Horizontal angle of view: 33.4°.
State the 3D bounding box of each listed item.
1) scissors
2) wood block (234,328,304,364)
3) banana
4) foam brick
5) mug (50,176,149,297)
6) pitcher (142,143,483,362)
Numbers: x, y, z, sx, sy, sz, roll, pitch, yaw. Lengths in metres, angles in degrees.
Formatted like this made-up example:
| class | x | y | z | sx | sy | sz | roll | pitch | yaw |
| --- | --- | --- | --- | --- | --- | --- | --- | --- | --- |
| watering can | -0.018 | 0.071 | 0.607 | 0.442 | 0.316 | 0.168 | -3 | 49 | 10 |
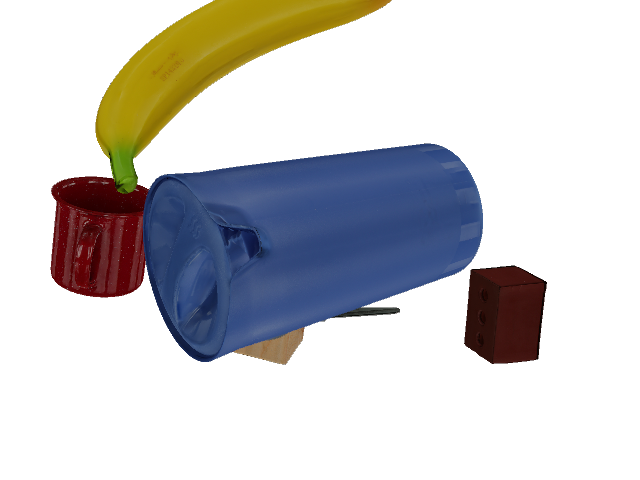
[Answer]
| class | x | y | z | sx | sy | sz | roll | pitch | yaw |
| --- | --- | --- | --- | --- | --- | --- | --- | --- | --- |
| scissors | -0.011 | 0.089 | 1.186 | 0.202 | 0.016 | 0.096 | 4 | 21 | 1 |
| wood block | -0.064 | 0.050 | 1.450 | 0.090 | 0.206 | 0.090 | 12 | 21 | 10 |
| banana | -0.048 | -0.095 | 0.554 | 0.070 | 0.197 | 0.037 | 40 | -24 | 21 |
| foam brick | 0.169 | 0.068 | 0.983 | 0.051 | 0.078 | 0.053 | -5 | 18 | -24 |
| mug | -0.191 | 0.002 | 0.922 | 0.093 | 0.081 | 0.117 | 9 | 21 | -4 |
| pitcher | -0.006 | -0.001 | 0.807 | 0.242 | 0.145 | 0.149 | -13 | 39 | -31 |
